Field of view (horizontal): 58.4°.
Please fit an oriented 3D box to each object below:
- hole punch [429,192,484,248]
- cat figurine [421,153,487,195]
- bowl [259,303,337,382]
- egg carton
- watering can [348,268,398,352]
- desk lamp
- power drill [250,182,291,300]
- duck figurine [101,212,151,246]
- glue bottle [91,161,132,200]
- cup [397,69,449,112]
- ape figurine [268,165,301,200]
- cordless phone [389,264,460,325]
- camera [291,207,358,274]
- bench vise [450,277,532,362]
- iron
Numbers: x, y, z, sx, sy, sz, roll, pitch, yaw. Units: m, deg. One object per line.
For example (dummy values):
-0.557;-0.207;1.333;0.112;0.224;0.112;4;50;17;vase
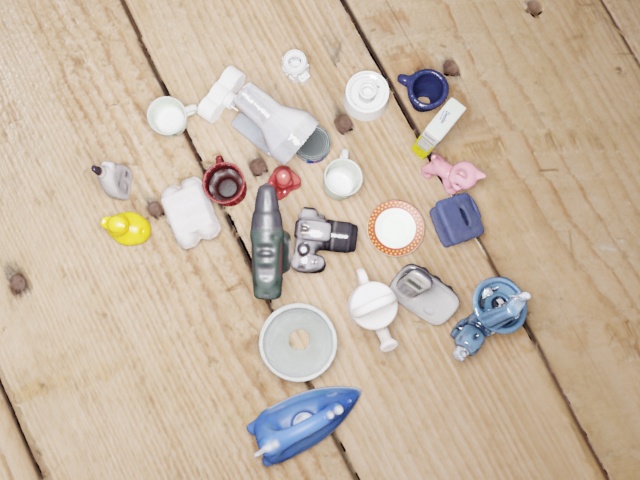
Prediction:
0.306;-0.049;1.264;0.101;0.091;0.108;-22;84;-2;hole punch
0.295;-0.151;1.262;0.127;0.118;0.067;33;85;4;cat figurine
-0.045;0.221;1.247;0.167;0.075;0.167;0;84;1;bowl
-0.290;-0.060;1.282;0.107;0.069;0.150;-24;84;-2;egg carton
0.116;0.143;1.193;0.101;0.194;0.173;-42;85;-4;watering can
-0.104;-0.248;1.228;0.203;0.213;0.118;38;86;4;desk lamp
-0.105;0.011;1.202;0.075;0.208;0.230;-1;84;1;power drill
-0.434;-0.029;1.271;0.104;0.086;0.077;14;84;2;duck figurine
-0.455;-0.137;1.239;0.037;0.173;0.078;7;84;2;glue bottle
0.224;-0.332;1.294;0.117;0.095;0.092;24;85;3;cup
-0.081;-0.133;1.276;0.078;0.092;0.076;2;84;1;ape figurine
0.226;0.112;1.200;0.147;0.185;0.094;33;85;4;cordless phone
0.012;0.004;1.256;0.136;0.101;0.143;7;84;1;camera
0.362;0.168;1.176;0.121;0.220;0.207;21;84;3;bench vise
-0.026;0.381;1.196;0.258;0.141;0.118;-27;84;-2;iron
